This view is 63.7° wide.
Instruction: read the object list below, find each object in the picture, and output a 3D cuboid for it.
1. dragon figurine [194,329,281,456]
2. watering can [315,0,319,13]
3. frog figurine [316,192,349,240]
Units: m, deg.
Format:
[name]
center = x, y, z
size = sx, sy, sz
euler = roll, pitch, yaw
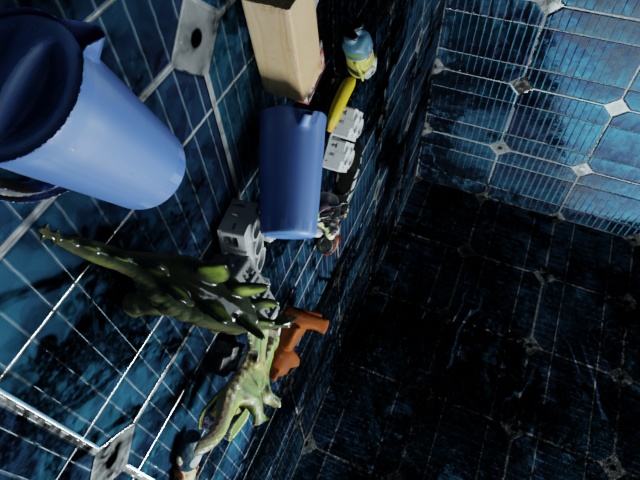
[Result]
[dragon figurine]
center = -0.167, 0.285, 1.135
size = 0.410, 0.122, 0.243
euler = 7, 85, -78
[watering can]
center = 0.035, -0.572, 0.974
size = 0.226, 0.104, 0.345
euler = -21, 127, -73
[frog figurine]
center = 0.005, -0.077, 1.523
size = 0.161, 0.122, 0.136
euler = -149, -115, -68
